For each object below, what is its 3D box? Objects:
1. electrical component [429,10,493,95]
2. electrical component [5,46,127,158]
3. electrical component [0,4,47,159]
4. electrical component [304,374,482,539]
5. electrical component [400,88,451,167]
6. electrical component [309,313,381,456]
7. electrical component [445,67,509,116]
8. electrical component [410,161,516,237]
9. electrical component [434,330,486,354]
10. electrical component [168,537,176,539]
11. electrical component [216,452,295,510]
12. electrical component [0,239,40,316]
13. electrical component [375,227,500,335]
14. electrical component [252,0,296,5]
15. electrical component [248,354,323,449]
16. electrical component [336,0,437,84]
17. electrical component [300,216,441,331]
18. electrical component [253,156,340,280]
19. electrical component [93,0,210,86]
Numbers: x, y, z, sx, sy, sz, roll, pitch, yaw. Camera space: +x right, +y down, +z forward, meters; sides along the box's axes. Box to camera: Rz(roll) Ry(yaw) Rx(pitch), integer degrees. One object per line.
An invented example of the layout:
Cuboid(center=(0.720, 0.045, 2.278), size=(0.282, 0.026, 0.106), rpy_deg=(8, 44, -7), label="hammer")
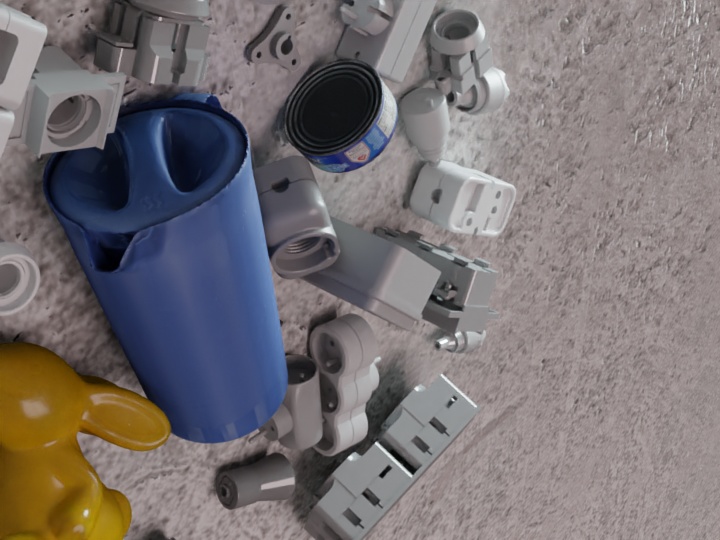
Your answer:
Cuboid(center=(0.087, -0.193, 0.941), size=(0.066, 0.048, 0.055), rpy_deg=(-45, 148, -20), label="electrical component")
Cuboid(center=(-0.188, -0.105, 0.655), size=(0.081, 0.064, 0.042), rpy_deg=(-15, 138, -44), label="electrical component")
Cuboid(center=(-0.239, -0.081, 0.592), size=(0.062, 0.089, 0.150), rpy_deg=(14, 101, -52), label="electrical component")
Cuboid(center=(0.028, 0.194, 1.066), size=(0.186, 0.060, 0.105), rpy_deg=(-43, 168, -23), label="electrical component")
Cuboid(center=(0.061, -0.125, 0.956), size=(0.040, 0.040, 0.078), rpy_deg=(-42, 139, -25), label="electrical component")
Cuboid(center=(-0.008, 0.103, 1.009), size=(0.074, 0.052, 0.138), rpy_deg=(-21, 128, -41), label="electrical component")
Cuboid(center=(0.103, -0.162, 0.980), size=(0.062, 0.043, 0.043), rpy_deg=(-20, 126, -40), label="electrical component")
Cuboid(center=(0.094, -0.068, 1.015), size=(0.095, 0.059, 0.053), rpy_deg=(4, 109, -51), label="electrical component")
Cuboid(center=(0.102, 0.072, 1.135), size=(0.061, 0.035, 0.035), rpy_deg=(-16, 124, -41), label="electrical component")
Cuboid(center=(-0.162, 0.283, 0.909), size=(0.064, 0.099, 0.099), rpy_deg=(-21, 127, -33), label="electrical component")
Cuboid(center=(-0.097, 0.193, 0.973), size=(0.065, 0.044, 0.044), rpy_deg=(-7, 118, -42), label="electrical component")
Cuboid(center=(-0.234, -0.001, 0.676), size=(0.048, 0.055, 0.066), rpy_deg=(-57, 143, -6), label="electrical component")
Cuboid(center=(0.061, 0.007, 0.972), size=(0.079, 0.121, 0.063), rpy_deg=(5, 106, -51), label="electrical component")
Cuboid(center=(-0.045, -0.239, 0.761), size=(0.099, 0.064, 0.099), rpy_deg=(-13, 108, -45), label="electrical component")
Cuboid(center=(-0.070, 0.126, 0.958), size=(0.079, 0.044, 0.077), rpy_deg=(-31, 133, -35), label="electrical component")
Cuboid(center=(0.011, -0.201, 0.845), size=(0.076, 0.047, 0.083), rpy_deg=(15, 101, -52), label="electrical component")
Cuboid(center=(0.000, 0.000, 0.904), size=(0.078, 0.113, 0.057), rpy_deg=(30, 86, -53), label="electrical component")
Cuboid(center=(-0.051, -0.036, 0.836), size=(0.054, 0.059, 0.095), rpy_deg=(-20, 152, -3), label="electrical component")
Cuboid(center=(-0.131, -0.156, 0.699), size=(0.078, 0.058, 0.057), rpy_deg=(-6, 120, -48), label="electrical component")
